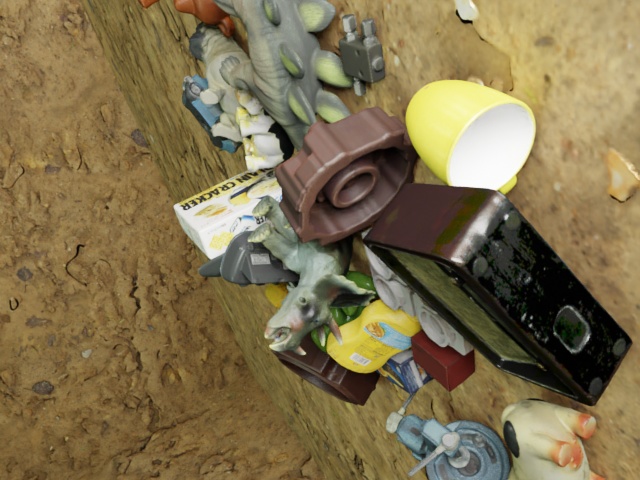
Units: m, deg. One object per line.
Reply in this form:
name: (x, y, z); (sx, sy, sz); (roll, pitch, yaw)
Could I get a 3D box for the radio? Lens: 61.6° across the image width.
radio: (0.158, 0.048, 0.475); (0.229, 0.073, 0.131); (40, 169, -23)

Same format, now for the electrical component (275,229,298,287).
electrical component: (-0.051, 0.047, 1.038); (0.134, 0.058, 0.115); (59, 169, -18)

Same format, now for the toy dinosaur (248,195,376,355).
toy dinosaur: (-0.006, -0.003, 0.845); (0.192, 0.131, 0.405); (47, -156, -22)

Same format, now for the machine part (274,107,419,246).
machine part: (0.032, -0.070, 0.618); (0.056, 0.179, 0.179); (55, 161, 28)

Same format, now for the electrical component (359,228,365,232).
electrical component: (0.052, -0.051, 0.755); (0.078, 0.045, 0.102); (39, 164, 33)

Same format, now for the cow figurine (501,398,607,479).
cow figurine: (0.262, 0.268, 0.633); (0.127, 0.085, 0.194); (19, 137, 55)

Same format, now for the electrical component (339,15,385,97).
electrical component: (0.049, -0.203, 0.605); (0.063, 0.021, 0.093); (40, 152, 46)

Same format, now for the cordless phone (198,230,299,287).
cordless phone: (-0.121, 0.045, 0.942); (0.184, 0.146, 0.088); (-21, 74, 50)

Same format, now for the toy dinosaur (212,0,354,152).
toy dinosaur: (-0.045, -0.217, 0.710); (0.199, 0.105, 0.470); (40, 163, 38)

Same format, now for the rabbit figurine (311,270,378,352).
rabbit figurine: (0.033, 0.103, 0.927); (0.170, 0.121, 0.159); (60, 154, -13)

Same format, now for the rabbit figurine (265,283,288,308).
rabbit figurine: (-0.018, 0.143, 1.150); (0.173, 0.122, 0.162); (33, 155, 20)

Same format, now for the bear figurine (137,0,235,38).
bear figurine: (-0.224, -0.406, 0.869); (0.196, 0.132, 0.120); (58, 165, 28)

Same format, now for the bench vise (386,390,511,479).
bench vise: (0.186, 0.304, 0.796); (0.224, 0.129, 0.240); (38, 169, 34)

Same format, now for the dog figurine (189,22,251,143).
dog figurine: (-0.152, -0.277, 0.943); (0.172, 0.121, 0.191); (80, 172, -52)

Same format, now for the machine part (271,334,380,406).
machine part: (0.010, 0.262, 1.140); (0.201, 0.087, 0.201); (17, 155, 38)

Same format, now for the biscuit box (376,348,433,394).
biscuit box: (0.117, 0.197, 0.945); (0.203, 0.059, 0.062); (16, 132, 65)

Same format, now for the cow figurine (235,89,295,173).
cow figurine: (-0.085, -0.190, 0.862); (0.167, 0.098, 0.068); (88, 170, -52)

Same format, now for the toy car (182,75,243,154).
toy car: (-0.186, -0.250, 1.023); (0.161, 0.103, 0.109); (53, 165, -8)
